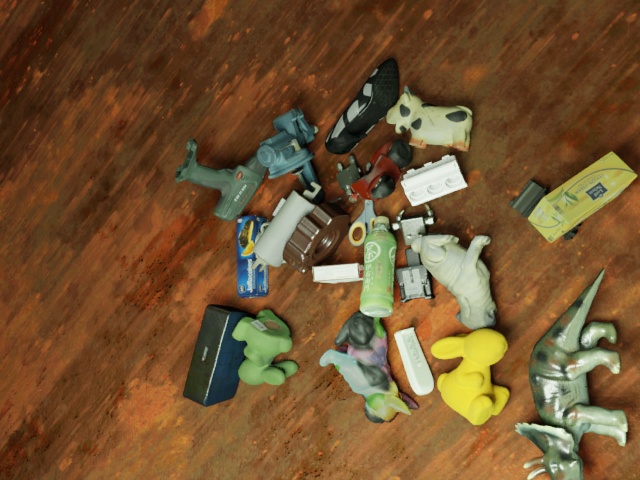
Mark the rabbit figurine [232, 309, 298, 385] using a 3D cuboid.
[{"bbox_3d":[-0.129,0.274,1.275,0.159,0.121,0.170,28,113,18],"label":"rabbit figurine"}]

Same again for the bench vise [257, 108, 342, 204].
[{"bbox_3d":[-0.048,-0.180,1.272,0.129,0.224,0.240,-21,105,25],"label":"bench vise"}]

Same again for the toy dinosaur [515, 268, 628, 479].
[{"bbox_3d":[0.454,0.262,0.994,0.192,0.131,0.404,-6,74,23],"label":"toy dinosaur"}]

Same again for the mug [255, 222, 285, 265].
[{"bbox_3d":[-0.094,0.006,1.292,0.107,0.081,0.109,-2,111,19],"label":"mug"}]

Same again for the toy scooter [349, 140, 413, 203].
[{"bbox_3d":[0.127,-0.142,1.196,0.135,0.075,0.184,-28,27,47],"label":"toy scooter"}]

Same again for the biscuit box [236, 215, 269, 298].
[{"bbox_3d":[-0.168,0.042,1.336,0.063,0.059,0.202,-7,80,24],"label":"biscuit box"}]

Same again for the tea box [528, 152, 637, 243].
[{"bbox_3d":[0.486,-0.078,1.001,0.170,0.098,0.068,-31,69,-11],"label":"tea box"}]

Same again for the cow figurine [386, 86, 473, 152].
[{"bbox_3d":[0.238,-0.265,1.181,0.195,0.085,0.127,12,93,28],"label":"cow figurine"}]

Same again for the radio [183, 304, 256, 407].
[{"bbox_3d":[-0.238,0.273,1.296,0.073,0.131,0.229,16,90,26],"label":"radio"}]

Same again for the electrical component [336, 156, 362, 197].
[{"bbox_3d":[0.072,-0.150,1.268,0.063,0.021,0.094,-30,61,25],"label":"electrical component"}]

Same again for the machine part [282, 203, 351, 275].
[{"bbox_3d":[-0.002,-0.004,1.206,0.056,0.179,0.179,39,99,21],"label":"machine part"}]

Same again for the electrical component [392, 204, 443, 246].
[{"bbox_3d":[0.212,-0.032,1.184,0.102,0.045,0.078,-16,106,22],"label":"electrical component"}]

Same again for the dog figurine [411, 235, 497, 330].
[{"bbox_3d":[0.273,0.086,1.097,0.173,0.121,0.190,2,87,30],"label":"dog figurine"}]

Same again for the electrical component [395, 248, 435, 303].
[{"bbox_3d":[0.205,0.074,1.168,0.075,0.047,0.119,-8,81,23],"label":"electrical component"}]

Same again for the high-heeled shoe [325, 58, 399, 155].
[{"bbox_3d":[0.097,-0.313,1.277,0.145,0.086,0.248,2,63,54],"label":"high-heeled shoe"}]

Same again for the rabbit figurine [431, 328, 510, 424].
[{"bbox_3d":[0.307,0.245,1.058,0.163,0.122,0.173,38,121,46],"label":"rabbit figurine"}]

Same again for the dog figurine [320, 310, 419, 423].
[{"bbox_3d":[0.125,0.277,1.146,0.219,0.108,0.191,35,95,20],"label":"dog figurine"}]

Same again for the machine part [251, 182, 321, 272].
[{"bbox_3d":[-0.075,-0.026,1.209,0.079,0.079,0.243,40,100,24],"label":"machine part"}]

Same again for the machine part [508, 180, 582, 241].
[{"bbox_3d":[0.456,-0.057,1.076,0.084,0.039,0.139,-48,65,8],"label":"machine part"}]

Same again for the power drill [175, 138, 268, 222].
[{"bbox_3d":[-0.241,-0.176,1.337,0.086,0.207,0.232,28,93,57],"label":"power drill"}]
